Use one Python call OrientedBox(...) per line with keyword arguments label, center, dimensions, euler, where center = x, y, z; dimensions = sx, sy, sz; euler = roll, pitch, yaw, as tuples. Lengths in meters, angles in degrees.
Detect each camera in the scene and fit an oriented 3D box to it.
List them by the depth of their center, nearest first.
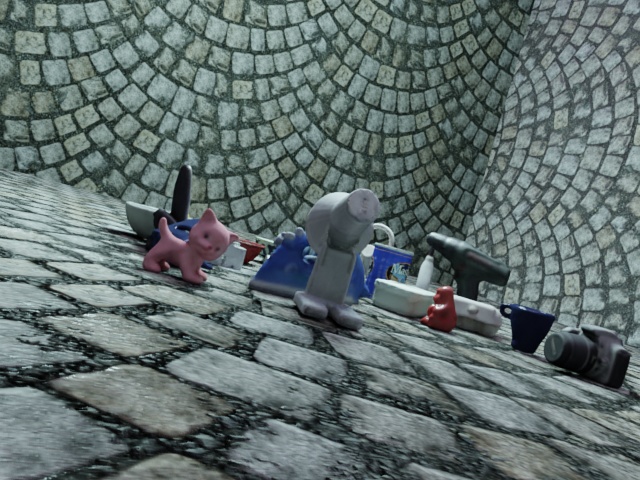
OrientedBox(label="camera", center=(0.496, 0.207, 1.101), dimensions=(0.137, 0.101, 0.143), euler=(16, 1, -16))

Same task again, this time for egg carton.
OrientedBox(label="egg carton", center=(0.356, 0.178, 1.363), dimensions=(0.150, 0.069, 0.107), euler=(16, 1, 12))

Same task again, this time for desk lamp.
OrientedBox(label="desk lamp", center=(0.035, 0.020, 0.949), dimensions=(0.118, 0.213, 0.203), euler=(16, 1, -11))

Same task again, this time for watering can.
OrientedBox(label="watering can", center=(0.148, 0.050, 1.590), dimensions=(0.101, 0.194, 0.173), euler=(16, 1, -6))

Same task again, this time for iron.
OrientedBox(label="iron", center=(-0.012, 0.042, 1.086), dimensions=(0.259, 0.141, 0.118), euler=(15, 1, -43))

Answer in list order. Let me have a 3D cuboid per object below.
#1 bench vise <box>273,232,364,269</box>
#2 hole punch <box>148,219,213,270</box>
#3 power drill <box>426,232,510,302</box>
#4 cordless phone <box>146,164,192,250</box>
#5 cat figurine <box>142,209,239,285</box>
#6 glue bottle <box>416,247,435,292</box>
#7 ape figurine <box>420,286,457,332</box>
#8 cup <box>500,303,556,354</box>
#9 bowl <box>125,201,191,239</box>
OrientedBox(label="bench vise", center=(0.016, 0.006, 1.230), dimensions=(0.208, 0.220, 0.121), euler=(15, 1, -23))
OrientedBox(label="hole punch", center=(-0.247, 0.001, 1.054), dimensions=(0.108, 0.091, 0.101), euler=(17, 1, 39))
OrientedBox(label="power drill", center=(0.360, 0.105, 1.477), dimensions=(0.229, 0.208, 0.076), euler=(16, 1, 16))
OrientedBox(label="cordless phone", center=(-0.291, -0.062, 1.178), dimensions=(0.094, 0.185, 0.147), euler=(15, 1, -23))
OrientedBox(label="cat figurine", center=(-0.199, 0.004, 0.900), dimensions=(0.128, 0.118, 0.067), euler=(16, 1, -1))
OrientedBox(label="glue bottle", center=(0.293, 0.102, 1.604), dimensions=(0.037, 0.173, 0.078), euler=(16, 1, 7))
OrientedBox(label="ape figurine", center=(0.252, 0.140, 1.193), dimensions=(0.076, 0.092, 0.078), euler=(16, 1, 25))
OrientedBox(label="cup", center=(0.432, 0.189, 1.226), dimensions=(0.117, 0.095, 0.092), euler=(17, 1, 38))
OrientedBox(label="bowl", center=(-0.380, -0.034, 1.342), dimensions=(0.167, 0.075, 0.167), euler=(16, 1, 0))
